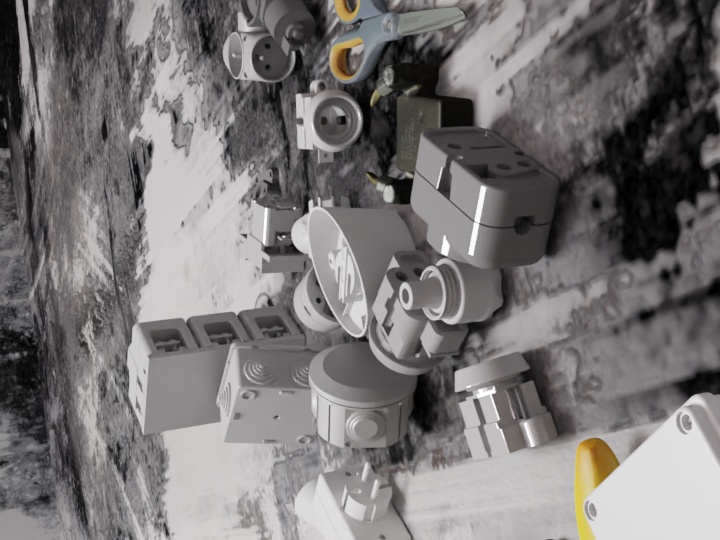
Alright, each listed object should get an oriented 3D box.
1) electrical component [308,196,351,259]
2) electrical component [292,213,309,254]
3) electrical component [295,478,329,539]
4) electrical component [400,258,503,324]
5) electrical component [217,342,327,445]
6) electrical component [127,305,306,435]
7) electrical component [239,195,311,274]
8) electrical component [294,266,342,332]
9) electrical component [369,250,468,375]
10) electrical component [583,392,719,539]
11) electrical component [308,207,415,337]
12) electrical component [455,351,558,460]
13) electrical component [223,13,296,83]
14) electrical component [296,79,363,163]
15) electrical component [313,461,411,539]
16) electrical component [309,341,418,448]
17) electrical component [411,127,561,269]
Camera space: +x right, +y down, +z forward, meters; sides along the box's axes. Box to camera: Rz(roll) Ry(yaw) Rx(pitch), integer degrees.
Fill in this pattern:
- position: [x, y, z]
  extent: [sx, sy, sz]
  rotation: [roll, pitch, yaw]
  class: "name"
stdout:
- position: [-0.023, -0.034, 0.874]
  extent: [0.040, 0.040, 0.046]
  rotation: [154, 113, -64]
  class: "electrical component"
- position: [-0.043, -0.030, 0.923]
  extent: [0.061, 0.035, 0.035]
  rotation: [162, 101, -67]
  class: "electrical component"
- position: [-0.022, 0.214, 0.926]
  extent: [0.065, 0.044, 0.044]
  rotation: [36, 127, 52]
  class: "electrical component"
- position: [0.056, 0.014, 0.684]
  extent: [0.043, 0.062, 0.043]
  rotation: [174, 90, -65]
  class: "electrical component"
- position: [-0.076, 0.112, 0.950]
  extent: [0.099, 0.100, 0.048]
  rotation: [110, 158, -43]
  class: "electrical component"
- position: [-0.137, 0.090, 1.012]
  extent: [0.061, 0.150, 0.089]
  rotation: [52, 140, 47]
  class: "electrical component"
- position: [-0.078, -0.034, 0.988]
  extent: [0.081, 0.042, 0.063]
  rotation: [33, 123, 59]
  class: "electrical component"
- position: [-0.024, 0.021, 0.870]
  extent: [0.047, 0.055, 0.055]
  rotation: [142, 119, -65]
  class: "electrical component"
- position: [0.039, 0.034, 0.734]
  extent: [0.078, 0.058, 0.057]
  rotation: [63, 145, 37]
  class: "electrical component"
- position: [0.165, 0.124, 0.482]
  extent: [0.108, 0.056, 0.108]
  rotation: [116, 140, -49]
  class: "electrical component"
- position: [0.000, 0.000, 0.801]
  extent: [0.099, 0.064, 0.099]
  rotation: [174, 90, -65]
  class: "electrical component"
- position: [0.086, 0.082, 0.657]
  extent: [0.066, 0.048, 0.055]
  rotation: [-32, 73, 63]
  class: "electrical component"
- position: [-0.093, -0.213, 0.977]
  extent: [0.077, 0.044, 0.079]
  rotation: [-152, 59, -61]
  class: "electrical component"
- position: [-0.025, -0.118, 0.854]
  extent: [0.055, 0.048, 0.066]
  rotation: [-156, 63, -71]
  class: "electrical component"
- position: [0.004, 0.186, 0.854]
  extent: [0.083, 0.047, 0.075]
  rotation: [-124, 37, -46]
  class: "electrical component"
- position: [0.002, 0.092, 0.801]
  extent: [0.080, 0.080, 0.051]
  rotation: [-133, 38, -52]
  class: "electrical component"
- position: [0.072, -0.042, 0.648]
  extent: [0.095, 0.054, 0.059]
  rotation: [-131, 42, -52]
  class: "electrical component"
